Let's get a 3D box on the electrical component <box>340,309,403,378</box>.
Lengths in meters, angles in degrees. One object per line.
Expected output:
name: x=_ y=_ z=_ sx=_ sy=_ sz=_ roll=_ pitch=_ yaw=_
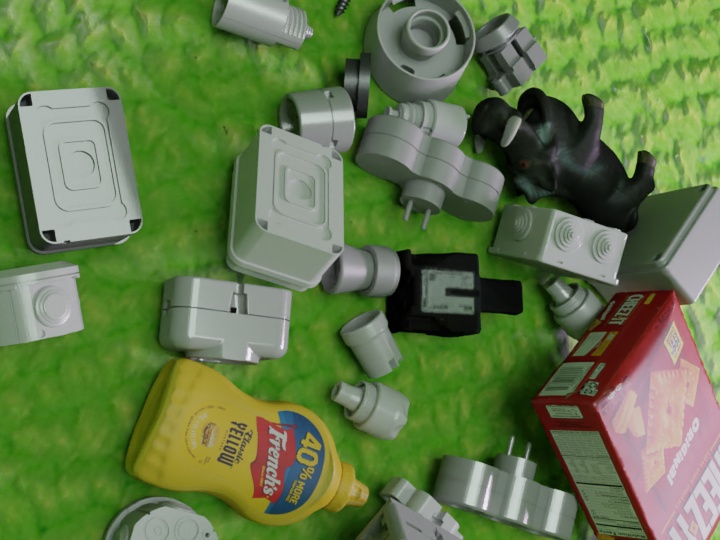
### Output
electrical component: x=0.011 y=0.062 z=0.900 sx=0.040 sy=0.040 sz=0.046 roll=-35 pitch=104 yaw=-26

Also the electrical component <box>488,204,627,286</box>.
electrical component: x=0.178 y=-0.024 z=0.964 sx=0.100 sy=0.100 sz=0.048 roll=16 pitch=89 yaw=-24

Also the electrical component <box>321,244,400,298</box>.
electrical component: x=0.000 y=0.000 z=0.899 sx=0.055 sy=0.045 sz=0.045 roll=5 pitch=81 yaw=-27

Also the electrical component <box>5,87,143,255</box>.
electrical component: x=-0.212 y=-0.073 z=0.794 sx=0.078 sy=0.057 sz=0.113 roll=-9 pitch=88 yaw=-28

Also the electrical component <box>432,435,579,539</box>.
electrical component: x=0.132 y=0.182 z=0.938 sx=0.138 sy=0.052 sz=0.073 roll=23 pitch=74 yaw=-23

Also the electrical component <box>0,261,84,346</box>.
electrical component: x=-0.236 y=0.023 z=0.757 sx=0.080 sy=0.080 sz=0.051 roll=-11 pitch=93 yaw=-28

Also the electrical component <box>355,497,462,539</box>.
electrical component: x=0.017 y=0.265 z=0.823 sx=0.089 sy=0.061 sz=0.150 roll=34 pitch=102 yaw=-19

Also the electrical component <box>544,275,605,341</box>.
electrical component: x=0.197 y=0.032 z=0.996 sx=0.062 sy=0.043 sz=0.043 roll=46 pitch=66 yaw=-14

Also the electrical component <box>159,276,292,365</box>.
electrical component: x=-0.105 y=0.041 z=0.835 sx=0.095 sy=0.054 sz=0.059 roll=9 pitch=79 yaw=-26

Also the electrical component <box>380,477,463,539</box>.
electrical component: x=0.040 y=0.218 z=0.884 sx=0.078 sy=0.058 sz=0.057 roll=47 pitch=63 yaw=-14

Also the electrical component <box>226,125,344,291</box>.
electrical component: x=-0.059 y=-0.048 z=0.845 sx=0.078 sy=0.057 sz=0.113 roll=19 pitch=48 yaw=-24

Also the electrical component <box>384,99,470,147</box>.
electrical component: x=0.058 y=-0.131 z=0.948 sx=0.078 sy=0.040 sz=0.040 roll=8 pitch=80 yaw=-26

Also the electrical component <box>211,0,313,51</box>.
electrical component: x=-0.077 y=-0.208 z=0.888 sx=0.081 sy=0.043 sz=0.043 roll=15 pitch=77 yaw=-25

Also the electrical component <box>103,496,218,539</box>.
electrical component: x=-0.146 y=0.209 z=0.793 sx=0.080 sy=0.051 sz=0.080 roll=4 pitch=81 yaw=-27

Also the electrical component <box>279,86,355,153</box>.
electrical component: x=-0.037 y=-0.123 z=0.892 sx=0.047 sy=0.055 sz=0.055 roll=-8 pitch=87 yaw=-24

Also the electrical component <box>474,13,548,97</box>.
electrical component: x=0.136 y=-0.203 z=0.996 sx=0.066 sy=0.048 sz=0.055 roll=-47 pitch=112 yaw=-24

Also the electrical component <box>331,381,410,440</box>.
electrical component: x=0.006 y=0.112 z=0.889 sx=0.062 sy=0.043 sz=0.043 roll=27 pitch=72 yaw=-20

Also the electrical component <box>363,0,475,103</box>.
electrical component: x=0.053 y=-0.200 z=0.956 sx=0.099 sy=0.064 sz=0.099 roll=3 pitch=76 yaw=-14

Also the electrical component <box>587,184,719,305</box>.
electrical component: x=0.284 y=-0.020 z=1.011 sx=0.056 sy=0.109 sz=0.108 roll=47 pitch=66 yaw=-17

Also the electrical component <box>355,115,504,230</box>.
electrical component: x=0.057 y=-0.072 z=0.933 sx=0.138 sy=0.052 sz=0.073 roll=25 pitch=73 yaw=-22
